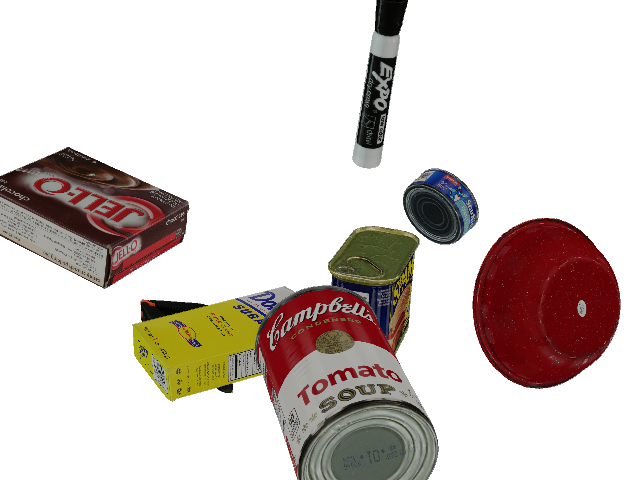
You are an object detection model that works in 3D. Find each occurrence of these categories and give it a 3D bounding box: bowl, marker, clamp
[{"bbox_3d":[0.222,0.060,0.983,0.161,0.162,0.055,0,2,-26],"label":"bowl"},{"bbox_3d":[0.037,-0.101,0.665,0.020,0.121,0.020,5,35,-4],"label":"marker"},{"bbox_3d":[-0.137,0.115,1.259,0.210,0.036,0.164,14,24,24],"label":"clamp"}]

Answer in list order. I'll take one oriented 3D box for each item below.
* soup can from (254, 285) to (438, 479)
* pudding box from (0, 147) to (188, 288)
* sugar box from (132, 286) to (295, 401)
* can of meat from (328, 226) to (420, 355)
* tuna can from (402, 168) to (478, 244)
[{"bbox_3d":[0.010,0.077,0.523,0.068,0.068,0.102,0,28,-16],"label":"soup can"},{"bbox_3d":[-0.162,-0.018,0.736,0.114,0.039,0.089,22,29,20],"label":"pudding box"},{"bbox_3d":[-0.089,0.099,1.070,0.176,0.048,0.093,-16,33,-26],"label":"sugar box"},{"bbox_3d":[0.042,0.047,0.866,0.057,0.084,0.102,9,25,15],"label":"can of meat"},{"bbox_3d":[0.137,-0.038,1.225,0.033,0.086,0.086,-40,24,-31],"label":"tuna can"}]
